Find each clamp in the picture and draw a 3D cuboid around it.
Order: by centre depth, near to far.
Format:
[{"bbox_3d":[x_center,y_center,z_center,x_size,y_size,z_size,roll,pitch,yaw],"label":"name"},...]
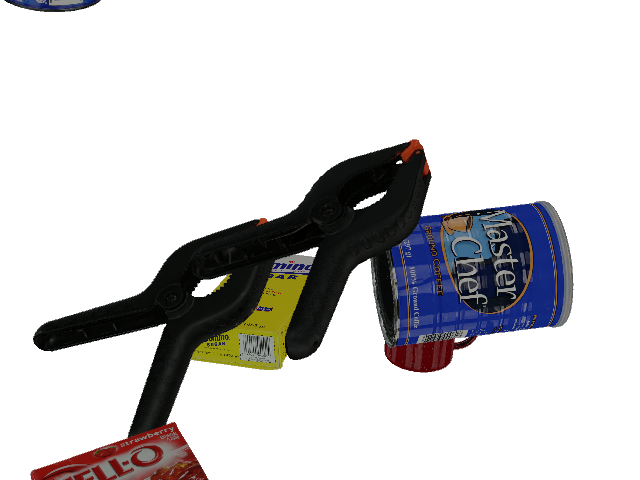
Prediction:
[{"bbox_3d":[0.010,0.001,0.680,0.171,0.120,0.039,-35,-38,-8],"label":"clamp"},{"bbox_3d":[-0.122,0.055,0.854,0.165,0.209,0.036,29,-23,35],"label":"clamp"}]

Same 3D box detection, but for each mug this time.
[{"bbox_3d":[0.130,0.102,1.257,0.117,0.081,0.093,0,22,-7],"label":"mug"}]

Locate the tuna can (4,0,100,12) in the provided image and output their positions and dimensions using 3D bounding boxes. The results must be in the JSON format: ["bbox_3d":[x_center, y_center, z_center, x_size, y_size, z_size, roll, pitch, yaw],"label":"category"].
[{"bbox_3d":[-0.201,-0.203,0.795,0.086,0.034,0.086,6,37,-4],"label":"tuna can"}]

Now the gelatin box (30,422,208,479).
[{"bbox_3d":[-0.109,0.143,0.595,0.089,0.030,0.073,-16,28,-20],"label":"gelatin box"}]

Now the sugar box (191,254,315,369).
[{"bbox_3d":[-0.057,0.063,1.045,0.093,0.048,0.176,6,26,14],"label":"sugar box"}]

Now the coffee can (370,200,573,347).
[{"bbox_3d":[0.118,0.027,0.855,0.140,0.103,0.103,-7,1,-5],"label":"coffee can"}]
